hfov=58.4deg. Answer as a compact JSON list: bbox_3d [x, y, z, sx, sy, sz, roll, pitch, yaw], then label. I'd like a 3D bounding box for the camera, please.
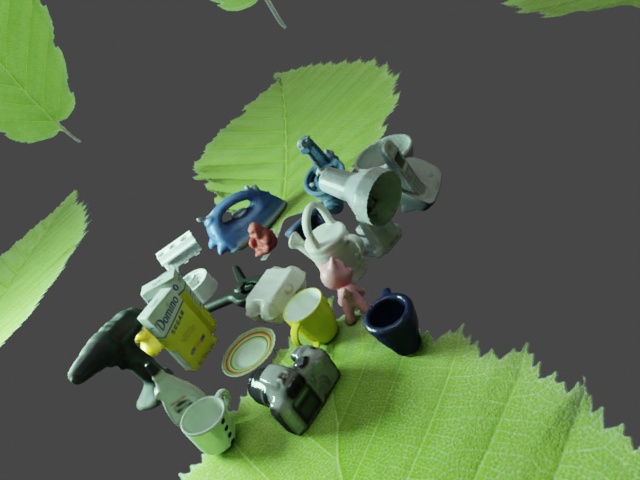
[{"bbox_3d":[-0.062,0.252,1.026,0.136,0.101,0.143,2,44,45],"label":"camera"}]

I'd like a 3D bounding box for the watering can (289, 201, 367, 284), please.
[{"bbox_3d":[0.010,0.006,1.230,0.172,0.194,0.101,-21,32,20],"label":"watering can"}]

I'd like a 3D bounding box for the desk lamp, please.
[{"bbox_3d":[0.095,-0.066,1.238,0.202,0.214,0.118,10,50,50],"label":"desk lamp"}]

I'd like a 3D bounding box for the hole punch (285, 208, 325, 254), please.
[{"bbox_3d":[-0.037,-0.032,1.439,0.109,0.091,0.100,-39,30,-11],"label":"hole punch"}]

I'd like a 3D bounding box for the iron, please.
[{"bbox_3d":[-0.223,-0.078,1.633,0.259,0.142,0.118,-42,31,-16],"label":"iron"}]

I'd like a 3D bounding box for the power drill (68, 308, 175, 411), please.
[{"bbox_3d":[-0.414,0.267,1.229,0.075,0.209,0.229,-19,32,23],"label":"power drill"}]

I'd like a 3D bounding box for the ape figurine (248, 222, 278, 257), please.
[{"bbox_3d":[-0.159,-0.008,1.517,0.076,0.092,0.077,-42,31,-16],"label":"ape figurine"}]

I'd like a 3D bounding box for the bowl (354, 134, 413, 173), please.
[{"bbox_3d":[0.178,-0.203,1.507,0.167,0.075,0.167,-24,31,15],"label":"bowl"}]

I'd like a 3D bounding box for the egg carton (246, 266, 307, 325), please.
[{"bbox_3d":[-0.097,0.122,1.286,0.107,0.070,0.150,-4,40,40],"label":"egg carton"}]

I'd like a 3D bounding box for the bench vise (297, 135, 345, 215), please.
[{"bbox_3d":[-0.004,-0.195,1.520,0.121,0.220,0.207,-30,30,5],"label":"bench vise"}]

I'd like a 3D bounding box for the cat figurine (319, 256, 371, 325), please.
[{"bbox_3d":[0.044,0.089,1.153,0.067,0.118,0.127,-31,29,2],"label":"cat figurine"}]

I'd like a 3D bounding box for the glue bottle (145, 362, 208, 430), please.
[{"bbox_3d":[-0.280,0.292,1.098,0.078,0.173,0.037,-36,30,-6],"label":"glue bottle"}]

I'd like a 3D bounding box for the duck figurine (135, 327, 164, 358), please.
[{"bbox_3d":[-0.429,0.230,1.423,0.077,0.086,0.104,-20,32,21],"label":"duck figurine"}]

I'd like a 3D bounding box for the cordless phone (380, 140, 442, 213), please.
[{"bbox_3d":[0.204,-0.169,1.319,0.094,0.185,0.148,-13,35,31],"label":"cordless phone"}]

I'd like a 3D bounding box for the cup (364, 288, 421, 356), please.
[{"bbox_3d":[0.134,0.147,1.002,0.091,0.095,0.117,-24,31,15],"label":"cup"}]
